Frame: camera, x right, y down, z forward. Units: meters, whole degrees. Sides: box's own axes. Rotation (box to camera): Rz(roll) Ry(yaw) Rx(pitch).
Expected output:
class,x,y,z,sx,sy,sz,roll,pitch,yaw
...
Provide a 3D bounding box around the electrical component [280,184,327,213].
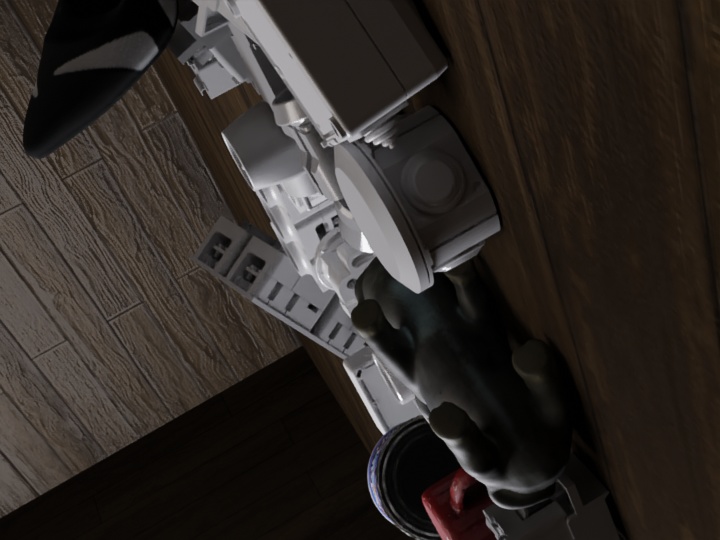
class,x,y,z,sx,sy,sz,roll,pitch,yaw
electrical component,-0.038,-0.084,0.769,0.080,0.051,0.080,59,173,12

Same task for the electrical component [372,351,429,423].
class,x,y,z,sx,sy,sz,roll,pitch,yaw
electrical component,0.044,0.058,0.718,0.108,0.060,0.108,59,173,11

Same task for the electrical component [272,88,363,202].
class,x,y,z,sx,sy,sz,roll,pitch,yaw
electrical component,-0.011,-0.077,0.571,0.057,0.058,0.078,60,174,-19

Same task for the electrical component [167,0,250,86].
class,x,y,z,sx,sy,sz,roll,pitch,yaw
electrical component,-0.102,-0.180,0.756,0.063,0.079,0.121,46,-178,-34

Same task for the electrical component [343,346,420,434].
class,x,y,z,sx,sy,sz,roll,pitch,yaw
electrical component,0.033,0.116,1.038,0.096,0.062,0.061,62,173,-11

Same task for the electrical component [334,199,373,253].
class,x,y,z,sx,sy,sz,roll,pitch,yaw
electrical component,0.007,-0.040,0.646,0.045,0.045,0.055,58,173,19

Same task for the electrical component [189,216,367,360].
class,x,y,z,sx,sy,sz,roll,pitch,yaw
electrical component,-0.063,0.021,1.057,0.105,0.060,0.186,30,176,43

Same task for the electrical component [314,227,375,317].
class,x,y,z,sx,sy,sz,roll,pitch,yaw
electrical component,0.000,0.000,0.820,0.057,0.058,0.078,48,166,50

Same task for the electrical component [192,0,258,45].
class,x,y,z,sx,sy,sz,roll,pitch,yaw
electrical component,-0.055,-0.151,0.552,0.064,0.042,0.081,42,144,16

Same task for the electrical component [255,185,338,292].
class,x,y,z,sx,sy,sz,roll,pitch,yaw
electrical component,-0.047,-0.060,0.894,0.089,0.062,0.150,56,172,35

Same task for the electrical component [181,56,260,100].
class,x,y,z,sx,sy,sz,roll,pitch,yaw
electrical component,-0.128,-0.203,0.886,0.121,0.063,0.078,57,173,29

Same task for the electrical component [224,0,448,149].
class,x,y,z,sx,sy,sz,roll,pitch,yaw
electrical component,-0.005,-0.097,0.452,0.096,0.061,0.062,55,174,-8

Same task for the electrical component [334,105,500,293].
class,x,y,z,sx,sy,sz,roll,pitch,yaw
electrical component,0.025,-0.034,0.506,0.080,0.051,0.080,59,173,11

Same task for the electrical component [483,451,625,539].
class,x,y,z,sx,sy,sz,roll,pitch,yaw
electrical component,0.106,0.141,0.594,0.081,0.064,0.042,64,173,-30

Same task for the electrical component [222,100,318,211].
class,x,y,z,sx,sy,sz,roll,pitch,yaw
electrical component,-0.039,-0.074,0.703,0.043,0.077,0.079,51,168,54
